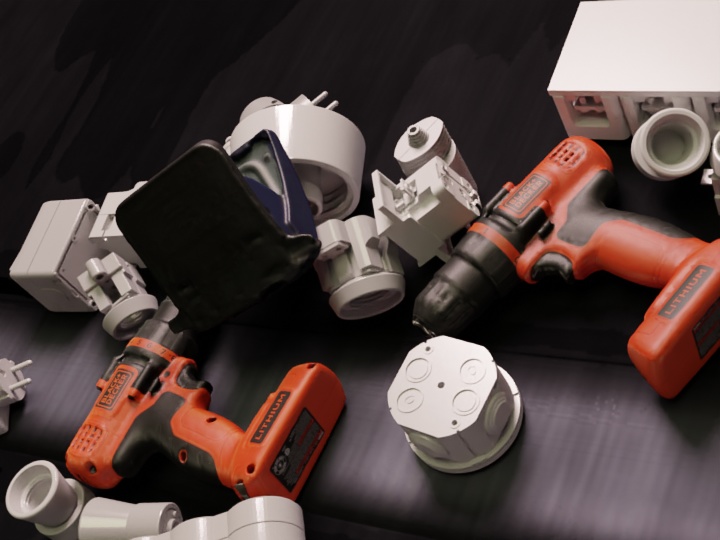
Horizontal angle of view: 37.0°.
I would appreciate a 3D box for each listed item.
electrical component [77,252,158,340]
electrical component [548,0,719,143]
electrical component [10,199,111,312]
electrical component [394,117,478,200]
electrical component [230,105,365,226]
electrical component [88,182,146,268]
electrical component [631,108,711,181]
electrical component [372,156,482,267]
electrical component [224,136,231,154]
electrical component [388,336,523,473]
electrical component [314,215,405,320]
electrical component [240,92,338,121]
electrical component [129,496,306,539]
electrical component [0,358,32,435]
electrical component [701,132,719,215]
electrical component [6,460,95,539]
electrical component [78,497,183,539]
[{"bbox_3d":[-0.195,0.024,0.882,0.048,0.066,0.055,-35,67,1],"label":"electrical component"},{"bbox_3d":[0.225,-0.141,0.772,0.150,0.061,0.089,6,60,32],"label":"electrical component"},{"bbox_3d":[-0.255,-0.018,0.943,0.061,0.061,0.096,-1,56,28],"label":"electrical component"},{"bbox_3d":[0.055,-0.079,0.806,0.043,0.081,0.043,-15,51,19],"label":"electrical component"},{"bbox_3d":[-0.049,-0.072,0.843,0.108,0.108,0.060,-13,57,20],"label":"electrical component"},{"bbox_3d":[-0.177,-0.039,0.924,0.089,0.050,0.055,-2,56,28],"label":"electrical component"},{"bbox_3d":[0.207,-0.083,0.719,0.045,0.055,0.045,0,91,7],"label":"electrical component"},{"bbox_3d":[0.049,-0.044,0.776,0.064,0.081,0.042,-38,36,24],"label":"electrical component"},{"bbox_3d":[-0.103,-0.087,0.925,0.040,0.040,0.078,-28,48,8],"label":"electrical component"},{"bbox_3d":[0.061,0.086,0.698,0.080,0.051,0.080,-15,51,19],"label":"electrical component"},{"bbox_3d":[0.000,0.000,0.785,0.058,0.078,0.057,-29,66,26],"label":"electrical component"},{"bbox_3d":[-0.054,-0.124,0.924,0.079,0.044,0.077,-40,47,-3],"label":"electrical component"},{"bbox_3d":[-0.098,0.204,0.696,0.138,0.052,0.073,-21,49,13],"label":"electrical component"},{"bbox_3d":[-0.305,0.097,0.894,0.077,0.047,0.065,-23,49,12],"label":"electrical component"},{"bbox_3d":[0.256,-0.066,0.703,0.066,0.055,0.048,5,59,32],"label":"electrical component"},{"bbox_3d":[-0.224,0.171,0.788,0.045,0.055,0.045,-15,51,19],"label":"electrical component"},{"bbox_3d":[-0.158,0.181,0.755,0.065,0.044,0.044,-6,54,20],"label":"electrical component"}]
